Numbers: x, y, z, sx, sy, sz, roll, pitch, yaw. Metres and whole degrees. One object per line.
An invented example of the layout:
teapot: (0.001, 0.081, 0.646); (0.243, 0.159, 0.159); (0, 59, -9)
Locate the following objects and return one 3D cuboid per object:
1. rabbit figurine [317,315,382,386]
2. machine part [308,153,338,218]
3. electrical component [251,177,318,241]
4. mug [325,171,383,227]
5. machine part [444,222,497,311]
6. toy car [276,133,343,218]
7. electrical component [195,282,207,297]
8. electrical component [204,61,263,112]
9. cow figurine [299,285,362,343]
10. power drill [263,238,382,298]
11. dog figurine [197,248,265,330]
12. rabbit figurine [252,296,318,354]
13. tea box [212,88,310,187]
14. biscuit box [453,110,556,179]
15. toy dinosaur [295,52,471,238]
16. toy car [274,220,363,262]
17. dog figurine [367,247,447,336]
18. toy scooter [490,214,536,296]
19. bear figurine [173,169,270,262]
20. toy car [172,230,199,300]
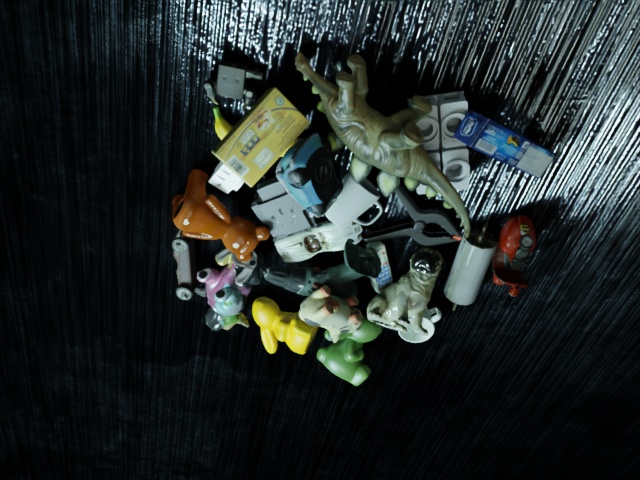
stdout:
rabbit figurine: (0.079, 0.252, 1.370); (0.159, 0.121, 0.170); (32, 103, -10)
machine part: (0.005, -0.117, 1.119); (0.039, 0.084, 0.138); (24, 121, 34)
electrical component: (-0.079, -0.074, 1.160); (0.115, 0.058, 0.134); (-22, 122, 16)
mug: (0.070, -0.073, 1.124); (0.109, 0.081, 0.107); (40, 112, -9)
machine part: (0.339, 0.062, 1.217); (0.079, 0.079, 0.243); (7, 125, -1)
toy car: (-0.029, -0.125, 1.037); (0.103, 0.109, 0.161); (15, 146, 37)
electrical component: (-0.268, 0.103, 1.296); (0.021, 0.094, 0.063); (19, 93, 18)
electrical component: (-0.166, -0.291, 1.016); (0.102, 0.045, 0.078); (15, 127, -7)
cow figurine: (0.030, 0.176, 1.237); (0.127, 0.085, 0.194); (-27, 146, 32)
power drill: (0.018, 0.074, 1.198); (0.232, 0.086, 0.207); (21, 139, -33)
dog figurine: (-0.201, 0.125, 1.281); (0.109, 0.191, 0.219); (38, 158, 24)
rabbit figurine: (-0.092, 0.204, 1.345); (0.173, 0.122, 0.162); (27, 134, 2)
tea box: (-0.114, -0.196, 1.023); (0.169, 0.068, 0.098); (-47, 111, -3)
biscuit box: (0.348, -0.178, 1.009); (0.202, 0.063, 0.059); (16, 112, -31)
toy dinosaur: (0.126, -0.180, 0.999); (0.471, 0.105, 0.198); (41, 149, 2)
toy car: (-0.002, -0.004, 1.205); (0.202, 0.056, 0.073); (-15, 123, 15)
dog figurine: (0.194, 0.108, 1.243); (0.173, 0.190, 0.121); (5, 159, 37)
toy scooter: (0.420, 0.042, 1.162); (0.075, 0.135, 0.183); (8, 124, 0)
bear figurine: (-0.213, -0.046, 1.162); (0.196, 0.132, 0.120); (21, 126, -27)
toy car: (-0.311, 0.045, 1.240); (0.053, 0.089, 0.201); (8, 126, 4)
